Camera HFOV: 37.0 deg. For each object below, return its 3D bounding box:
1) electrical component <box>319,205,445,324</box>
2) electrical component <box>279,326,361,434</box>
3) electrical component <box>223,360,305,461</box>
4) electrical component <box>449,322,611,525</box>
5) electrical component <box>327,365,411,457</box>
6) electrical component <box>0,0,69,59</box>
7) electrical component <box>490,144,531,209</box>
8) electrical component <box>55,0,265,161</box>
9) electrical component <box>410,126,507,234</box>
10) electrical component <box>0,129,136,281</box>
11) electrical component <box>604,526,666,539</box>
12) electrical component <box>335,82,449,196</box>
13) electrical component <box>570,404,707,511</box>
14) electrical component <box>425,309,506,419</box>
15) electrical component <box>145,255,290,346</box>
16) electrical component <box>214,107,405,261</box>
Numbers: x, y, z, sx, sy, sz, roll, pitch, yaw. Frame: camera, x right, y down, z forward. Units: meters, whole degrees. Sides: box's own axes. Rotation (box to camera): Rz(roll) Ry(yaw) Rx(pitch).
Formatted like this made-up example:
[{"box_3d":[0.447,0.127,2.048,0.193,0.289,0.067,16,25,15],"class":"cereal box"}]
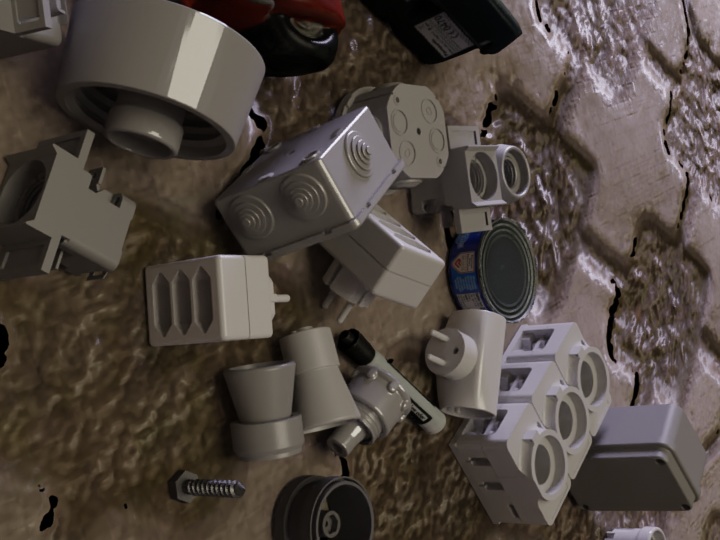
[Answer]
[{"box_3d":[0.000,0.000,0.725,0.047,0.083,0.075,20,107,-46],"class":"electrical component"},{"box_3d":[-0.029,0.069,0.694,0.044,0.044,0.065,-1,72,-50],"class":"electrical component"},{"box_3d":[-0.058,0.086,0.659,0.045,0.045,0.055,-7,90,-50],"class":"electrical component"},{"box_3d":[0.147,0.123,0.879,0.150,0.062,0.089,-51,122,-40],"class":"electrical component"},{"box_3d":[0.002,0.099,0.728,0.062,0.048,0.048,-48,120,-34],"class":"electrical component"},{"box_3d":[-0.187,-0.170,0.531,0.063,0.079,0.121,-7,90,-72],"class":"electrical component"},{"box_3d":[0.103,-0.074,0.863,0.066,0.055,0.048,21,69,-46],"class":"electrical component"},{"box_3d":[-0.111,-0.095,0.581,0.108,0.108,0.060,27,70,-44],"class":"electrical component"},{"box_3d":[0.071,-0.067,0.819,0.042,0.064,0.081,-7,90,-51],"class":"electrical component"},{"box_3d":[-0.156,-0.029,0.565,0.064,0.042,0.081,35,60,-43],"class":"electrical component"},{"box_3d":[0.255,0.257,0.997,0.040,0.046,0.040,10,77,-48],"class":"electrical component"},{"box_3d":[0.023,-0.095,0.776,0.080,0.051,0.080,10,77,-48],"class":"electrical component"},{"box_3d":[0.234,0.165,0.935,0.078,0.113,0.057,56,44,-28],"class":"electrical component"},{"box_3d":[0.076,0.067,0.818,0.079,0.044,0.077,27,64,-44],"class":"electrical component"},{"box_3d":[-0.075,0.018,0.633,0.077,0.066,0.047,0,84,-50],"class":"electrical component"},{"box_3d":[-0.032,-0.054,0.669,0.048,0.100,0.099,60,34,-18],"class":"electrical component"}]
